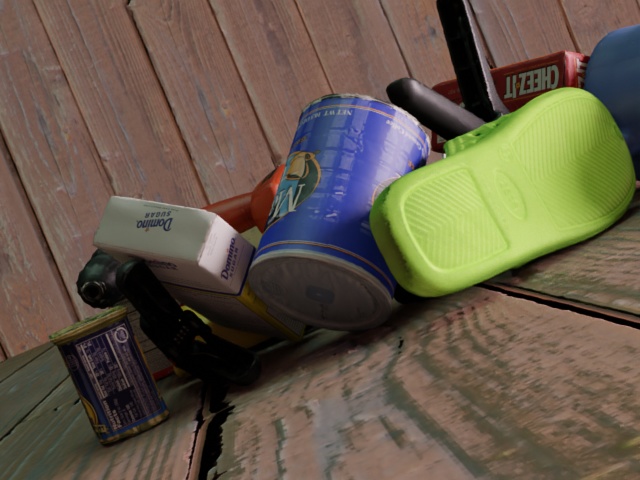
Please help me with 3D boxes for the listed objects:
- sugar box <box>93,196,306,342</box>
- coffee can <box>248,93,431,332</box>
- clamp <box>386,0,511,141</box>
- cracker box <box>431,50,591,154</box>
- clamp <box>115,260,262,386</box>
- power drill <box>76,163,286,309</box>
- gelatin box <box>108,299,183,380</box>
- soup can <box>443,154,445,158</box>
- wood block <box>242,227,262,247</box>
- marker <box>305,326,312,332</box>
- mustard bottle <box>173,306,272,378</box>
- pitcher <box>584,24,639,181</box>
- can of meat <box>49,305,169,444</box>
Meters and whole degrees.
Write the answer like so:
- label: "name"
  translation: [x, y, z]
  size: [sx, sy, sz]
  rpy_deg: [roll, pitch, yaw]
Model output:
- label: "sugar box"
  translation: [-0.081, 0.024, 0.799]
  size: [0.093, 0.048, 0.176]
  rpy_deg: [10, -20, 26]
- label: "coffee can"
  translation: [0.016, -0.019, 0.768]
  size: [0.103, 0.102, 0.140]
  rpy_deg: [-20, 45, 47]
- label: "clamp"
  translation: [0.127, -0.082, 0.843]
  size: [0.036, 0.210, 0.164]
  rpy_deg: [-20, 20, 37]
- label: "cracker box"
  translation: [0.235, -0.115, 0.991]
  size: [0.213, 0.072, 0.164]
  rpy_deg: [4, -7, -37]
- label: "clamp"
  translation: [-0.107, 0.065, 0.790]
  size: [0.039, 0.120, 0.172]
  rpy_deg: [-45, 5, -19]
- label: "power drill"
  translation: [-0.109, -0.004, 0.932]
  size: [0.188, 0.057, 0.184]
  rpy_deg: [-18, 13, 12]
- label: "gelatin box"
  translation: [-0.148, 0.080, 0.992]
  size: [0.073, 0.089, 0.030]
  rpy_deg: [-23, 12, -6]
- label: "soup can"
  translation: [0.183, -0.080, 1.250]
  size: [0.068, 0.068, 0.102]
  rpy_deg: [-22, -24, 6]
- label: "wood block"
  translation: [-0.007, 0.001, 1.024]
  size: [0.206, 0.090, 0.090]
  rpy_deg: [-21, -39, 27]
- label: "marker"
  translation: [0.022, 0.052, 0.891]
  size: [0.121, 0.020, 0.020]
  rpy_deg: [-23, 3, -8]
- label: "mustard bottle"
  translation: [-0.046, 0.057, 0.938]
  size: [0.191, 0.058, 0.096]
  rpy_deg: [-23, 7, -6]
- label: "pitcher"
  translation: [0.337, -0.135, 0.812]
  size: [0.144, 0.149, 0.243]
  rpy_deg: [7, -11, -32]
- label: "can of meat"
  translation: [-0.152, 0.096, 0.772]
  size: [0.057, 0.084, 0.102]
  rpy_deg: [-24, 3, -15]
